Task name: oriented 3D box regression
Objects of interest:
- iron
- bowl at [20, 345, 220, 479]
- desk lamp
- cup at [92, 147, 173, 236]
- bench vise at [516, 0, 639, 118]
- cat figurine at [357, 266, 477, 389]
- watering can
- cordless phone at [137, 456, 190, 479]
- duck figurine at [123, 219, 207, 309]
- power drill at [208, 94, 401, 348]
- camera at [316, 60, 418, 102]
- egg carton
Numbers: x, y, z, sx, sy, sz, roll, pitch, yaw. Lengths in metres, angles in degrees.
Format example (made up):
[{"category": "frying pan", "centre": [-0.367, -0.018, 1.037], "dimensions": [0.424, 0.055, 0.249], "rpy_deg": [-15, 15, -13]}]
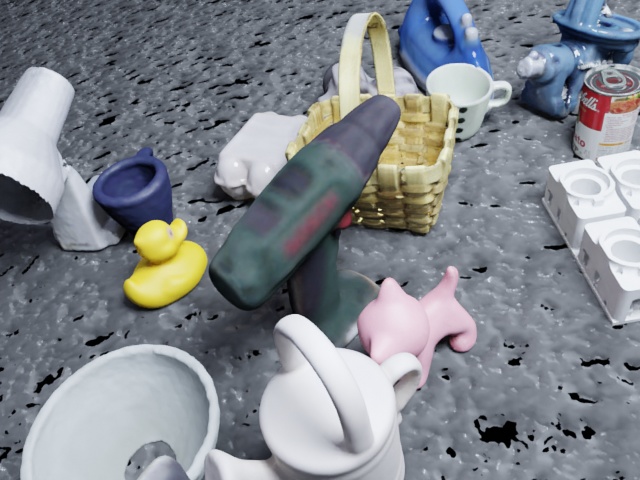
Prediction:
[{"category": "iron", "centre": [0.196, -0.302, 0.849], "dimensions": [0.118, 0.142, 0.258], "rpy_deg": [-16, 44, -3]}, {"category": "bowl", "centre": [-0.160, 0.179, 0.496], "dimensions": [0.167, 0.075, 0.167], "rpy_deg": [-6, 45, 6]}, {"category": "desk lamp", "centre": [-0.323, -0.082, 0.692], "dimensions": [0.117, 0.214, 0.203], "rpy_deg": [2, 46, 15]}, {"category": "cup", "centre": [-0.222, -0.052, 0.725], "dimensions": [0.091, 0.095, 0.117], "rpy_deg": [-5, 45, 8]}, {"category": "bench vise", "centre": [0.348, -0.279, 0.736], "dimensions": [0.121, 0.220, 0.208], "rpy_deg": [24, 55, 31]}, {"category": "cat figurine", "centre": [0.083, 0.073, 0.517], "dimensions": [0.128, 0.118, 0.067], "rpy_deg": [-35, 49, -21]}, {"category": "watering can", "centre": [0.002, 0.135, 0.419], "dimensions": [0.100, 0.194, 0.173], "rpy_deg": [21, 54, 30]}, {"category": "cordless phone", "centre": [-0.112, 0.222, 0.363], "dimensions": [0.093, 0.185, 0.148], "rpy_deg": [15, 51, 26]}, {"category": "duck figurine", "centre": [-0.184, 0.020, 0.652], "dimensions": [0.077, 0.086, 0.105], "rpy_deg": [26, 56, 33]}, {"category": "power drill", "centre": [0.005, 0.002, 0.540], "dimensions": [0.075, 0.209, 0.230], "rpy_deg": [27, 56, 33]}, {"category": "camera", "centre": [0.059, -0.214, 0.820], "dimensions": [0.143, 0.101, 0.136], "rpy_deg": [-12, 44, 0]}, {"category": "egg carton", "centre": [-0.067, -0.112, 0.769], "dimensions": [0.107, 0.069, 0.150], "rpy_deg": [12, 50, 23]}]
